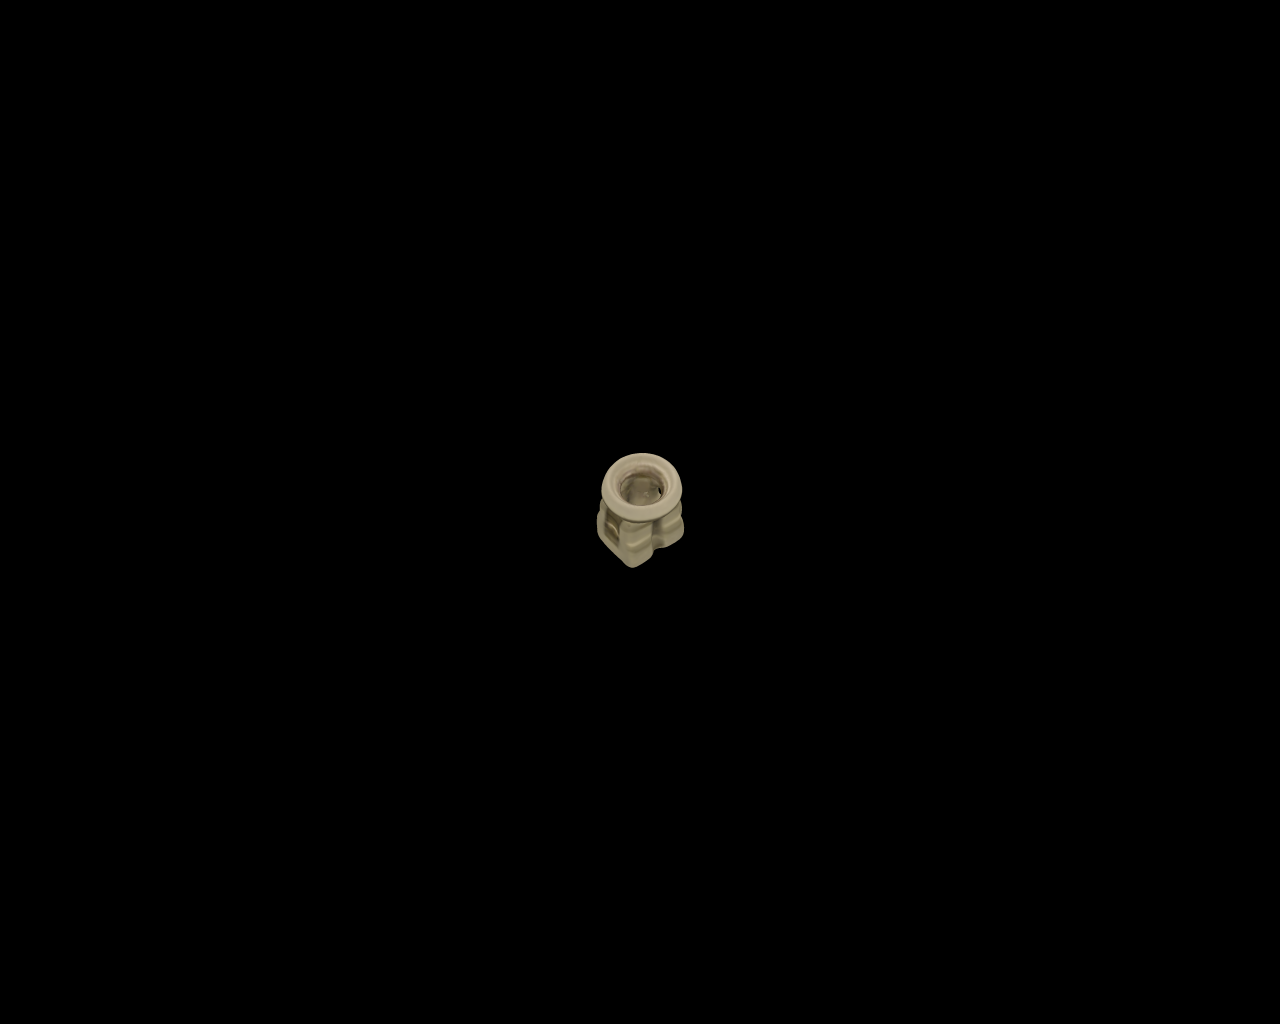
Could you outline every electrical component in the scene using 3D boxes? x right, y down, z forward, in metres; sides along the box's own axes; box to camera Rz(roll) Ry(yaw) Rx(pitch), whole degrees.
[{"bbox_3d":[0.001,-0.003,0.650,0.066,0.055,0.048,-33,58,-24],"label":"electrical component"}]
